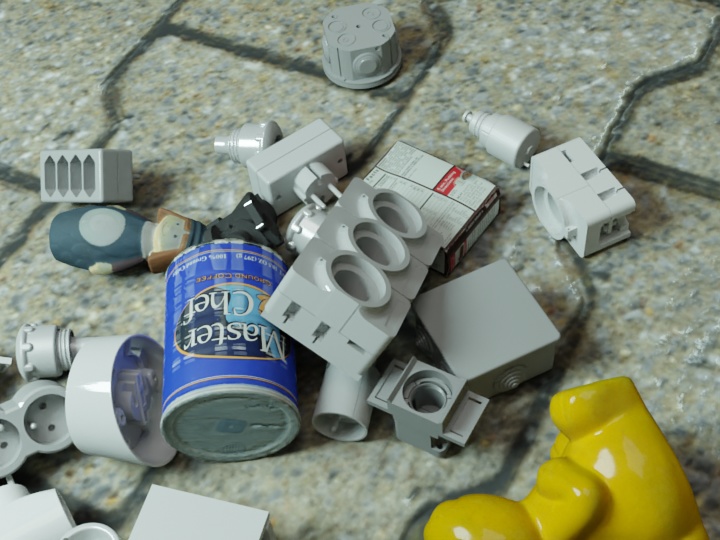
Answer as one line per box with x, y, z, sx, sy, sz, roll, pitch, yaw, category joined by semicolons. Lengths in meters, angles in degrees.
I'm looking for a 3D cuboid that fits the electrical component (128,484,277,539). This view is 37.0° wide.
-0.122;0.234;0.726;0.089;0.061;0.150;10;55;13;electrical component

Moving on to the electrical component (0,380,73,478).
-0.286;0.129;0.829;0.138;0.052;0.074;-24;11;-23;electrical component

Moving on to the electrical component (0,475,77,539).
-0.255;0.185;0.788;0.077;0.044;0.079;-27;51;-15;electrical component

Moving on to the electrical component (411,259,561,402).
0.098;0.051;0.851;0.100;0.048;0.099;-23;54;-11;electrical component

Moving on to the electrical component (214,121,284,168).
-0.105;-0.116;1.003;0.062;0.048;0.048;4;53;17;electrical component

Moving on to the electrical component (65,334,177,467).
-0.178;0.097;0.817;0.064;0.099;0.099;1;53;15;electrical component

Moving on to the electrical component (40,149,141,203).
-0.236;-0.085;0.984;0.083;0.047;0.076;3;5;35;electrical component

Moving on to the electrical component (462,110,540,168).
0.128;-0.125;0.987;0.078;0.040;0.040;33;63;27;electrical component

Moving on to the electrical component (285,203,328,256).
-0.030;-0.025;0.926;0.062;0.048;0.048;31;61;15;electrical component

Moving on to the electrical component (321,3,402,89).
0.001;-0.222;1.068;0.080;0.051;0.080;-3;53;4;electrical component

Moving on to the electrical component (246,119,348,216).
-0.045;-0.082;0.968;0.083;0.047;0.075;-32;57;-18;electrical component

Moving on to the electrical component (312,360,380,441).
-0.007;0.087;0.838;0.043;0.043;0.081;7;53;11;electrical component

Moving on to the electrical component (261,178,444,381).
0.000;0.000;0.836;0.089;0.061;0.150;34;37;-2;electrical component

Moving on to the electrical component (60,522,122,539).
-0.187;0.211;0.760;0.055;0.047;0.055;-3;53;4;electrical component

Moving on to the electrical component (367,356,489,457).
0.051;0.105;0.805;0.081;0.063;0.042;23;57;21;electrical component

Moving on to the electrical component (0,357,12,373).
-0.325;0.083;0.858;0.081;0.042;0.063;11;69;-23;electrical component

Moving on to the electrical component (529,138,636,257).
0.186;-0.061;0.927;0.056;0.050;0.089;-23;54;-12;electrical component

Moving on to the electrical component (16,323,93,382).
-0.247;0.066;0.880;0.062;0.048;0.048;-4;52;-6;electrical component
